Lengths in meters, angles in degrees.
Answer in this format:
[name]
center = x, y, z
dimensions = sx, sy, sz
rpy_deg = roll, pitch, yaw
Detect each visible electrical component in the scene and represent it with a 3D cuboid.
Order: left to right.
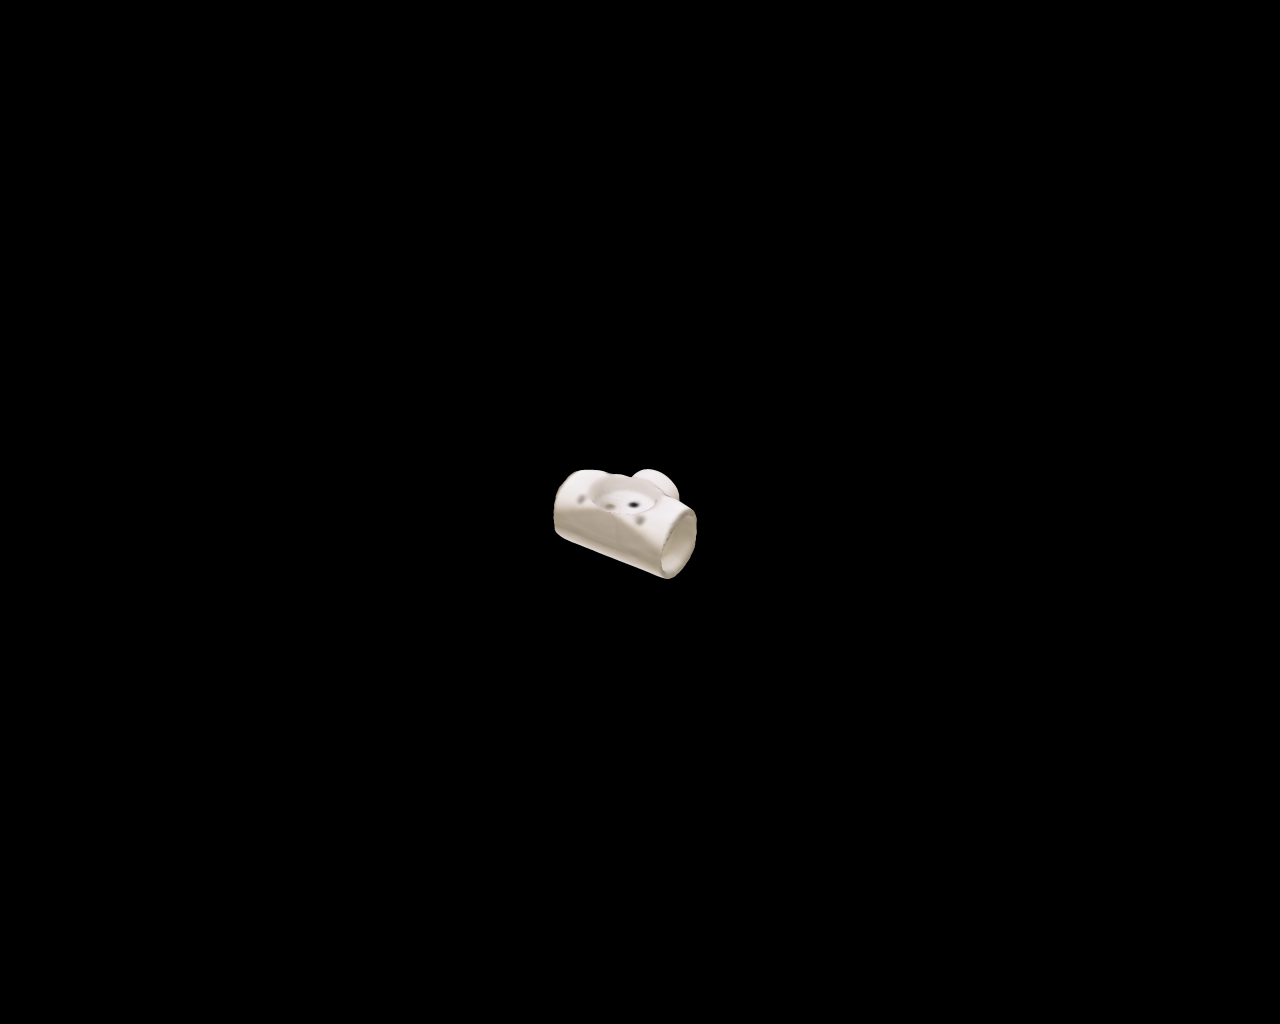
[electrical component]
center = 0.001, -0.003, 0.650
dimensions = 0.077, 0.044, 0.079
rpy_deg = 21, 41, 26
